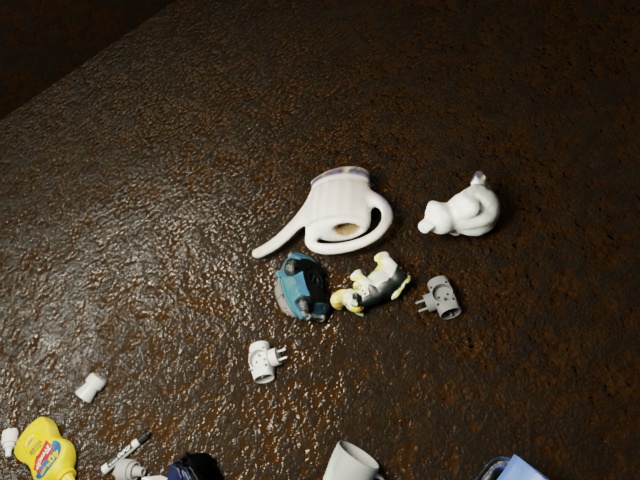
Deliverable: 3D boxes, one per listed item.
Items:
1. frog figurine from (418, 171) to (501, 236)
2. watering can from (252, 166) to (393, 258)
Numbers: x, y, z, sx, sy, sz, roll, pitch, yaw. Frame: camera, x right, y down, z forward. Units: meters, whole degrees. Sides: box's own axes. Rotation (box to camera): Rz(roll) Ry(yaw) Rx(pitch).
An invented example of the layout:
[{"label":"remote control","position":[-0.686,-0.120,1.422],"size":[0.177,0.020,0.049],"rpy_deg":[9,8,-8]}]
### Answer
[{"label":"frog figurine","position":[0.290,-0.050,1.069],"size":[0.161,0.124,0.135],"rpy_deg":[-32,-13,-23]},{"label":"watering can","position":[0.004,-0.062,1.229],"size":[0.346,0.230,0.102],"rpy_deg":[-8,-36,19]}]
